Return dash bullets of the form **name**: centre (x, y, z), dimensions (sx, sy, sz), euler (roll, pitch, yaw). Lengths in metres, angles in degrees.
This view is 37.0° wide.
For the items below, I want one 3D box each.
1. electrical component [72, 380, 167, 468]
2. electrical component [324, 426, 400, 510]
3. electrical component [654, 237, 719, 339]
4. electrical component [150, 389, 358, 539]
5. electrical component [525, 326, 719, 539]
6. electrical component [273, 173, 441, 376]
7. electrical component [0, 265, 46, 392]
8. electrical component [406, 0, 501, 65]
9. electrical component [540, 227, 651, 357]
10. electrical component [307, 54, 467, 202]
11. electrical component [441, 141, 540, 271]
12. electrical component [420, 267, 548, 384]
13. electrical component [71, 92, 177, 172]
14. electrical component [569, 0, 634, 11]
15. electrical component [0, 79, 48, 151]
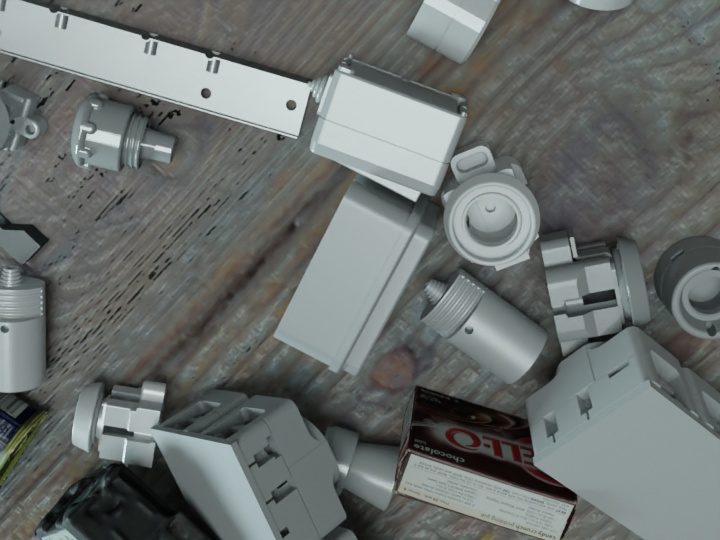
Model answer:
- **electrical component**: centre (-0.165, 0.104, 0.739), dimensions (0.055, 0.048, 0.066), euler (10, 109, -6)
- **electrical component**: centre (-0.002, 0.134, 0.733), dimensions (0.055, 0.045, 0.045), euler (18, 109, 0)
- **electrical component**: centre (0.216, 0.012, 0.670), dimensions (0.055, 0.047, 0.055), euler (2, 108, 5)
- **electrical component**: centre (-0.052, 0.173, 0.712), dimensions (0.105, 0.060, 0.186), euler (-2, 115, 53)
- **electrical component**: centre (0.187, 0.110, 0.674), dimensions (0.150, 0.061, 0.089), euler (36, 120, -25)
- **electrical component**: centre (0.000, 0.000, 0.671), dimensions (0.057, 0.078, 0.113), euler (28, 109, -1)
- **electrical component**: centre (-0.234, 0.036, 0.723), dimensions (0.043, 0.043, 0.081), euler (6, 109, 3)
- **electrical component**: centre (0.060, -0.196, 0.615), dimensions (0.074, 0.052, 0.138), euler (28, 108, -4)
- **electrical component**: centre (0.148, 0.011, 0.672), dimensions (0.057, 0.058, 0.078), euler (-11, 107, 12)
- **electrical component**: centre (0.011, -0.087, 0.650), dimensions (0.096, 0.061, 0.061), euler (20, 109, -1)
- **electrical component**: centre (0.081, -0.035, 0.663), dimensions (0.058, 0.057, 0.078), euler (-21, 105, 12)
- **electrical component**: centre (0.075, 0.033, 0.693), dimensions (0.081, 0.043, 0.043), euler (36, 108, -6)
- **electrical component**: centre (-0.148, -0.083, 0.677), dimensions (0.062, 0.048, 0.048), euler (13, 109, -6)
- **electrical component**: centre (0.156, -0.194, 0.606), dimensions (0.079, 0.043, 0.077), euler (-18, 137, -23)
- **electrical component**: centre (-0.237, -0.097, 0.674), dimensions (0.066, 0.055, 0.048), euler (24, 109, -3)
